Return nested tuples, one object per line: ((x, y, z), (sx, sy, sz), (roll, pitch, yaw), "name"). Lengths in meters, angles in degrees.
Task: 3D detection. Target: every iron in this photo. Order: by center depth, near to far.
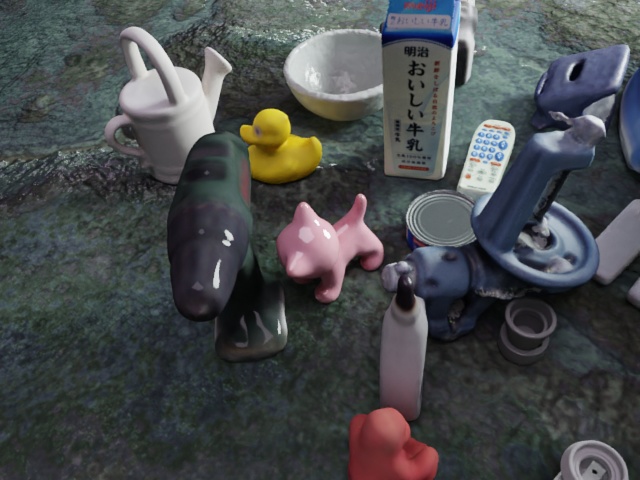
((0.430, -0.183, 0.676), (0.118, 0.142, 0.258), (2, 51, 9), "iron")

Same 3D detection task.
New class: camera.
((0.157, -0.307, 0.838), (0.136, 0.101, 0.143), (3, 51, 9), "camera")

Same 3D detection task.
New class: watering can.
((-0.188, -0.176, 0.707), (0.100, 0.194, 0.173), (17, 54, 20), "watering can")

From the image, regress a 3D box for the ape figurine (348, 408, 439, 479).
((0.053, 0.167, 0.460), (0.076, 0.092, 0.077), (-34, 55, -20), "ape figurine")

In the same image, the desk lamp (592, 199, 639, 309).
((0.364, -0.064, 0.537), (0.203, 0.214, 0.117), (-38, 56, -23), "desk lamp")

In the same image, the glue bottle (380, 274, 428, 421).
((0.070, 0.082, 0.475), (0.037, 0.173, 0.078), (5, 51, 11), "glue bottle")

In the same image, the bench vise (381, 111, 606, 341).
((0.164, 0.002, 0.501), (0.208, 0.220, 0.121), (-29, 53, -17), "bench vise")

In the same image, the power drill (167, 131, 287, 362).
((-0.082, 0.021, 0.522), (0.075, 0.209, 0.229), (-9, 50, 0), "power drill")

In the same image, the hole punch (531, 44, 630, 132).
((0.331, -0.196, 0.732), (0.100, 0.091, 0.109), (18, 54, 20), "hole punch")

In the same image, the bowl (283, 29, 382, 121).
((0.035, -0.217, 0.794), (0.167, 0.075, 0.167), (-3, 50, 4), "bowl")

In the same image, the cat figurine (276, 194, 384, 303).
((0.005, 0.002, 0.586), (0.128, 0.118, 0.067), (-38, 56, -23), "cat figurine")

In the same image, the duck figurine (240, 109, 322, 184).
((-0.051, -0.125, 0.720), (0.104, 0.086, 0.077), (-2, 50, 5), "duck figurine")
